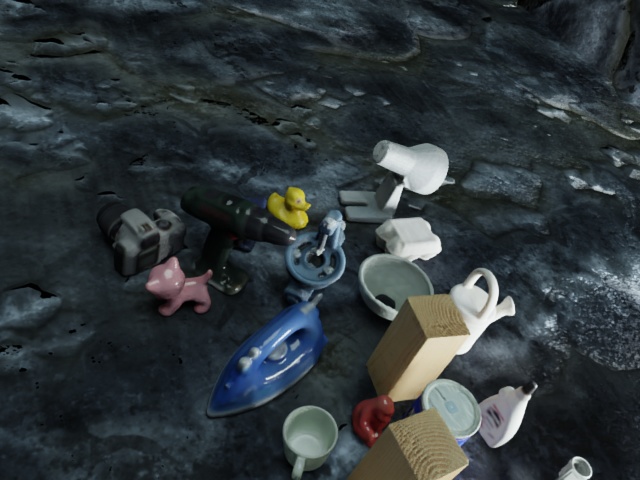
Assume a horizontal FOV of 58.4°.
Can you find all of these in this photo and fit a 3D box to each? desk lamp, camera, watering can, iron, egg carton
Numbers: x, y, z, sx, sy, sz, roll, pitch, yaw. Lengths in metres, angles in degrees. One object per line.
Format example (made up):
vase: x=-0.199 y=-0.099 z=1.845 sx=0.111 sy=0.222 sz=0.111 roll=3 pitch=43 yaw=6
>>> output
desk lamp: x=0.177 y=-0.143 z=1.374 sx=0.204 sy=0.213 sz=0.117 roll=1 pitch=46 yaw=-23
camera: x=-0.352 y=-0.025 z=1.105 sx=0.136 sy=0.101 sz=0.143 roll=41 pitch=45 yaw=19
watering can: x=0.309 y=0.135 z=1.159 sx=0.173 sy=0.194 sz=0.100 roll=-12 pitch=52 yaw=-32
iron: x=-0.085 y=0.188 z=0.971 sx=0.118 sy=0.141 sz=0.259 roll=38 pitch=44 yaw=17
egg carton: x=0.207 y=0.001 z=1.346 sx=0.151 sy=0.069 sz=0.107 roll=-6 pitch=49 yaw=-28

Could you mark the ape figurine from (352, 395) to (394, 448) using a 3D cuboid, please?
ape figurine: x=0.097 y=0.298 z=0.974 sx=0.078 sy=0.092 sz=0.076 roll=-12 pitch=52 yaw=-32

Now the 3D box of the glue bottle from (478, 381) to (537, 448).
glue bottle: x=0.334 y=0.298 z=1.017 sx=0.037 sy=0.173 sz=0.078 roll=-10 pitch=51 yaw=-31

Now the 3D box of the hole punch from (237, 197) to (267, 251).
hole punch: x=-0.172 y=-0.045 z=1.211 sx=0.101 sy=0.091 sz=0.108 roll=18 pitch=42 yaw=-5

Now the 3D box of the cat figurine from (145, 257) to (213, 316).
cat figurine: x=-0.254 y=0.078 z=1.029 sx=0.128 sy=0.117 sz=0.067 roll=-5 pitch=48 yaw=-27

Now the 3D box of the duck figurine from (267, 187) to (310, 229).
duck figurine: x=-0.067 y=-0.084 z=1.302 sx=0.104 sy=0.086 sz=0.078 roll=32 pitch=43 yaw=10

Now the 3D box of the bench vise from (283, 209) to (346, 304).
bench vise: x=-0.001 y=0.001 z=1.143 sx=0.121 sy=0.219 sz=0.207 roll=16 pitch=42 yaw=-7

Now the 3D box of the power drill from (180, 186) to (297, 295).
power drill: x=-0.163 y=0.003 z=1.078 sx=0.229 sy=0.208 sz=0.076 roll=30 pitch=42 yaw=8

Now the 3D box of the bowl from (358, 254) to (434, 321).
bowl: x=0.150 y=0.112 z=1.203 sx=0.168 sy=0.074 sz=0.167 roll=12 pitch=43 yaw=-11
